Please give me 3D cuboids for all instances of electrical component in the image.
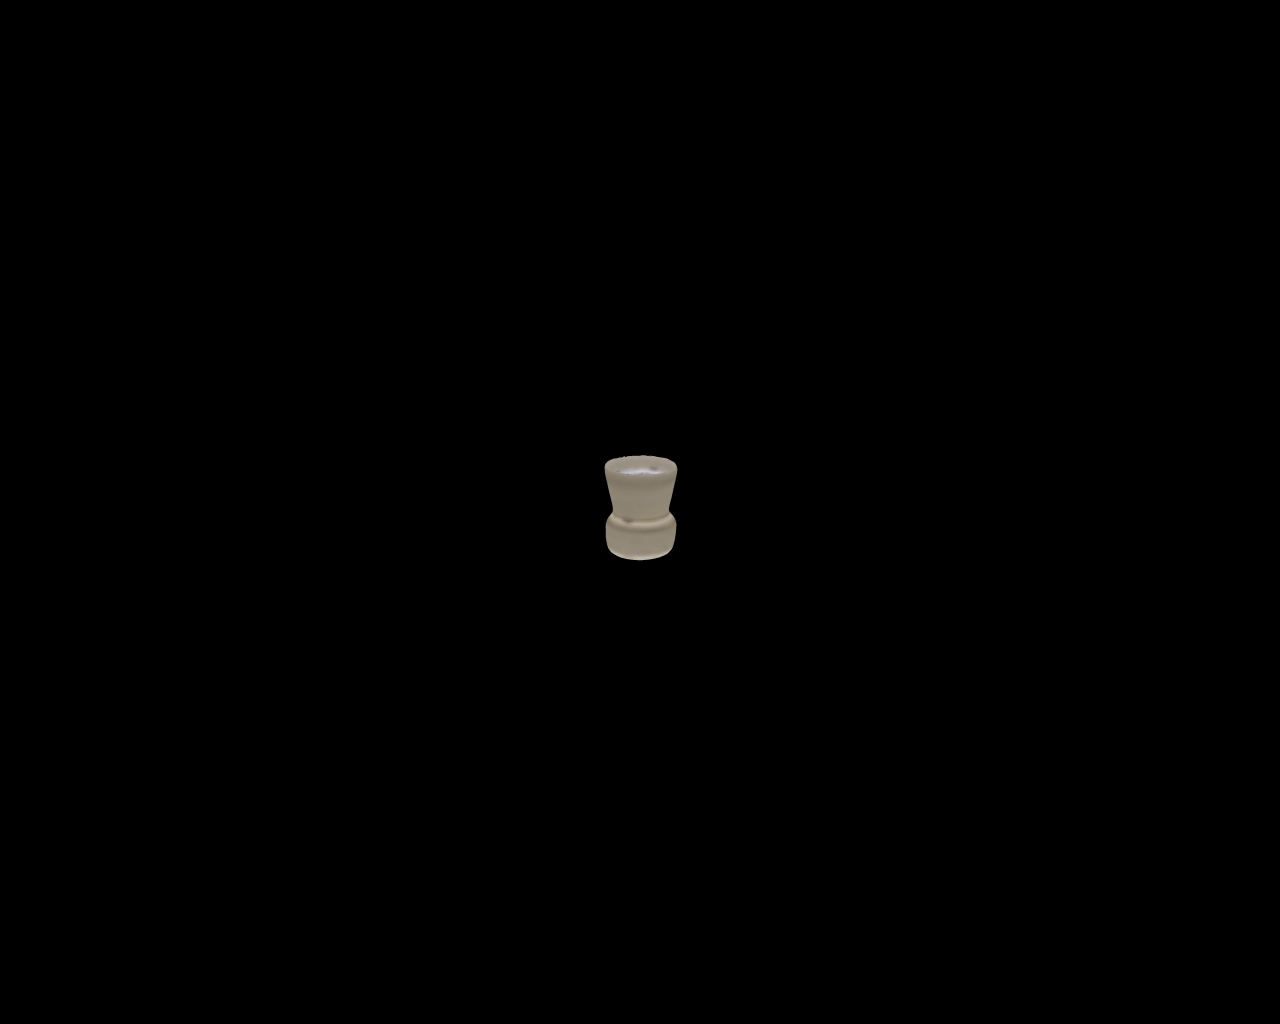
[{"bbox_3d":[0.001,-0.003,0.650,0.045,0.055,0.045,0,18,0],"label":"electrical component"}]
